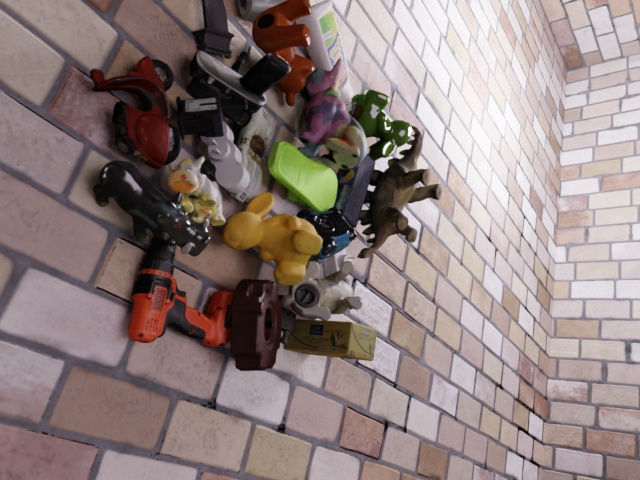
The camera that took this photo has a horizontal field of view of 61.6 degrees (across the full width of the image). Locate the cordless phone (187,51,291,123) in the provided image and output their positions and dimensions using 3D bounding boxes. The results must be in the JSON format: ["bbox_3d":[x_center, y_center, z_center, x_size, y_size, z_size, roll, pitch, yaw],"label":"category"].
[{"bbox_3d":[-0.142,-0.291,0.932,0.146,0.184,0.088,30,69,-24],"label":"cordless phone"}]

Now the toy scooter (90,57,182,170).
[{"bbox_3d":[-0.291,-0.204,0.841,0.135,0.075,0.183,-1,84,-51],"label":"toy scooter"}]

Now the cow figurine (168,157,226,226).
[{"bbox_3d":[-0.205,-0.092,0.893,0.167,0.068,0.098,83,0,-67],"label":"cow figurine"}]

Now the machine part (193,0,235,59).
[{"bbox_3d":[-0.202,-0.416,1.009,0.084,0.039,0.138,-6,92,-46],"label":"machine part"}]

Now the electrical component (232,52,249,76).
[{"bbox_3d":[-0.139,-0.315,1.069,0.078,0.045,0.102,44,53,-42],"label":"electrical component"}]

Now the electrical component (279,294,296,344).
[{"bbox_3d":[-0.077,0.161,1.098,0.063,0.021,0.094,30,61,-31],"label":"electrical component"}]

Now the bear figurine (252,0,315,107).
[{"bbox_3d":[-0.054,-0.373,1.089,0.195,0.132,0.120,51,35,-55],"label":"bear figurine"}]

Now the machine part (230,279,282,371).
[{"bbox_3d":[-0.113,0.155,0.985,0.179,0.056,0.179,0,90,-80],"label":"machine part"}]

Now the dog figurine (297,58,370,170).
[{"bbox_3d":[0.034,-0.283,1.184,0.108,0.192,0.219,95,11,-74],"label":"dog figurine"}]

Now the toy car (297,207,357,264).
[{"bbox_3d":[-0.002,-0.004,1.160,0.161,0.103,0.109,-17,62,-49],"label":"toy car"}]

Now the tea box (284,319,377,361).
[{"bbox_3d":[0.020,0.205,1.108,0.098,0.170,0.068,26,66,-49],"label":"tea box"}]

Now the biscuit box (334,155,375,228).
[{"bbox_3d":[0.073,-0.123,1.304,0.062,0.059,0.202,45,52,-40],"label":"biscuit box"}]

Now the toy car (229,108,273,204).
[{"bbox_3d":[-0.136,-0.167,1.035,0.073,0.056,0.201,42,53,-58],"label":"toy car"}]

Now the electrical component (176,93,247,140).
[{"bbox_3d":[-0.186,-0.216,0.925,0.047,0.119,0.075,94,-17,-47],"label":"electrical component"}]

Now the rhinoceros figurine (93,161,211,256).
[{"bbox_3d":[-0.251,-0.048,0.821,0.190,0.112,0.073,42,51,-14],"label":"rhinoceros figurine"}]

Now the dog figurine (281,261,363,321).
[{"bbox_3d":[-0.001,0.124,1.148,0.172,0.190,0.121,1,74,-7],"label":"dog figurine"}]

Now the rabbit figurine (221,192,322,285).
[{"bbox_3d":[-0.099,-0.016,0.998,0.173,0.121,0.162,9,43,-25],"label":"rabbit figurine"}]

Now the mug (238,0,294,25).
[{"bbox_3d":[-0.105,-0.476,1.090,0.107,0.110,0.080,-14,96,-39],"label":"mug"}]

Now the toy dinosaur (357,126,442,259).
[{"bbox_3d":[0.191,-0.130,1.334,0.471,0.199,0.104,-56,135,-29],"label":"toy dinosaur"}]

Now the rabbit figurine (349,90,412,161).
[{"bbox_3d":[0.159,-0.278,1.351,0.170,0.121,0.159,19,80,-25],"label":"rabbit figurine"}]
